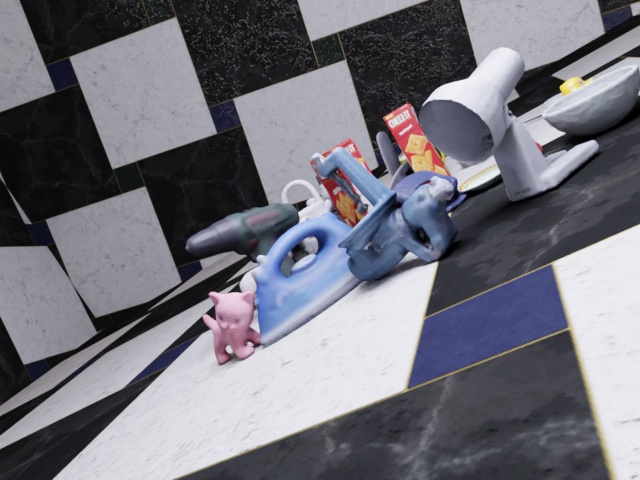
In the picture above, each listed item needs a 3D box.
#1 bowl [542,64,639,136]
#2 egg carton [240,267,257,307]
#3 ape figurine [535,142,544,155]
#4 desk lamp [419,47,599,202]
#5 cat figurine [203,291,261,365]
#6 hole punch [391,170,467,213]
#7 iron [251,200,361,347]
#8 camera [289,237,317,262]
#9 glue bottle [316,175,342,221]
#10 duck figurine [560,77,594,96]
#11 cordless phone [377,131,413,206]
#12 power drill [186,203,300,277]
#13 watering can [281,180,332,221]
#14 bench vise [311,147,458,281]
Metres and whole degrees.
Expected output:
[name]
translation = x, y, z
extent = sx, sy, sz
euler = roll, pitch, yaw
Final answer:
[bowl]
translation = 0.478, -0.229, 0.990
extent = 0.167, 0.075, 0.167
euler = -31, 7, 5
[egg carton]
translation = -0.122, 0.094, 1.290
extent = 0.107, 0.069, 0.150
euler = -31, 7, 2
[ape figurine]
translation = 0.336, -0.153, 0.990
extent = 0.076, 0.092, 0.077
euler = -35, 9, -29
[desk lamp]
translation = 0.273, -0.165, 0.851
extent = 0.204, 0.213, 0.117
euler = -35, 8, -24
[cat figurine]
translation = -0.146, 0.132, 0.936
extent = 0.127, 0.118, 0.067
euler = -24, 10, 44
[hole punch]
translation = 0.206, -0.088, 1.091
extent = 0.109, 0.091, 0.101
euler = -35, 8, -25
[iron]
translation = -0.031, 0.046, 0.954
extent = 0.259, 0.141, 0.118
euler = -35, 9, -30
[camera]
translation = 0.011, 0.004, 1.225
extent = 0.142, 0.101, 0.137
euler = -25, 10, 40
[glue bottle]
translation = 0.035, -0.101, 1.552
extent = 0.078, 0.173, 0.037
euler = -25, 10, 39
[duck figurine]
translation = 0.519, -0.285, 1.163
extent = 0.104, 0.086, 0.077
euler = -29, 8, 20
[cordless phone]
translation = 0.182, -0.186, 1.477
extent = 0.094, 0.185, 0.148
euler = -28, 8, 22
[power drill]
translation = -0.111, 0.036, 1.083
extent = 0.230, 0.208, 0.075
euler = -36, 9, -33
[watering can]
translation = -0.025, -0.061, 1.446
extent = 0.101, 0.194, 0.172
euler = -32, 7, -5
[bench vise]
translation = 0.094, -0.062, 0.859
extent = 0.207, 0.220, 0.122
euler = -28, 8, 20
